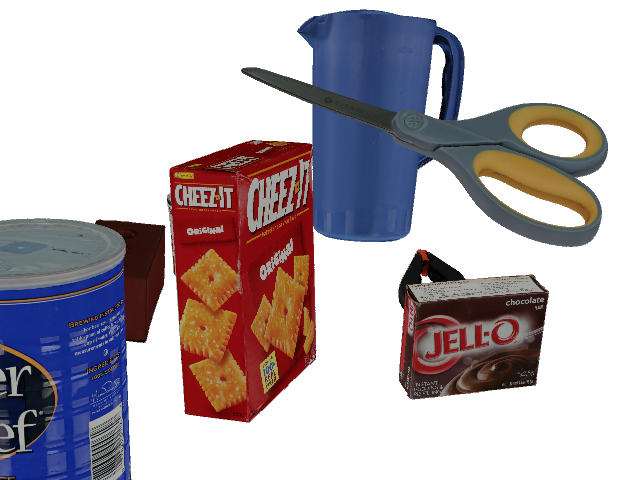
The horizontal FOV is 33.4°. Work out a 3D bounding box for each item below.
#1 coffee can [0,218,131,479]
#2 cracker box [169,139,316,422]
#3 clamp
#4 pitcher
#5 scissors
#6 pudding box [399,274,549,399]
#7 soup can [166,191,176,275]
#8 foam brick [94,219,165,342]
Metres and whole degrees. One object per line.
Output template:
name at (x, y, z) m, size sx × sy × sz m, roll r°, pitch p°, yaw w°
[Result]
coffee can at (-0.150, 0.069, 0.550) m, size 0.103 × 0.140 × 0.103 m, roll 1°, pitch 16°, yaw 0°
cracker box at (-0.060, 0.029, 0.938) m, size 0.072 × 0.214 × 0.164 m, roll 4°, pitch 15°, yaw 20°
clamp at (0.140, 0.078, 1.147) m, size 0.120 × 0.171 × 0.039 m, roll 4°, pitch -43°, yaw -7°
pitcher at (0.061, -0.125, 1.156) m, size 0.149 × 0.243 × 0.144 m, roll 7°, pitch 10°, yaw 25°
scissors at (0.065, -0.066, 0.564) m, size 0.202 × 0.016 × 0.096 m, roll 34°, pitch 56°, yaw 18°
pudding box at (0.122, 0.077, 0.863) m, size 0.113 × 0.090 × 0.039 m, roll -6°, pitch 28°, yaw -14°
soup can at (-0.153, -0.010, 1.318) m, size 0.068 × 0.102 × 0.068 m, roll -2°, pitch 26°, yaw 1°
foam brick at (-0.141, 0.027, 0.751) m, size 0.053 × 0.051 × 0.078 m, roll 6°, pitch 29°, yaw -1°
